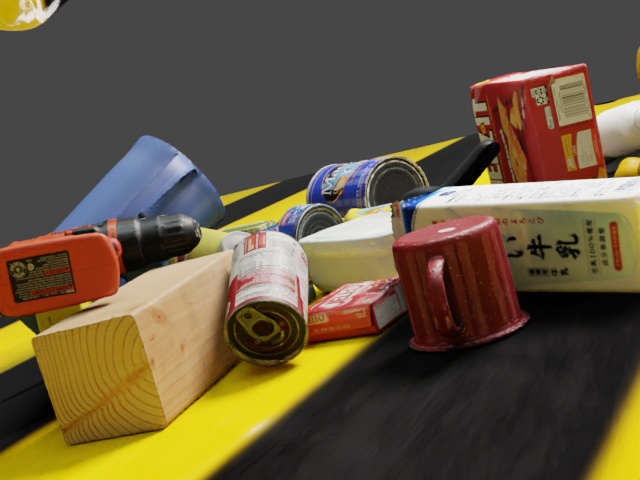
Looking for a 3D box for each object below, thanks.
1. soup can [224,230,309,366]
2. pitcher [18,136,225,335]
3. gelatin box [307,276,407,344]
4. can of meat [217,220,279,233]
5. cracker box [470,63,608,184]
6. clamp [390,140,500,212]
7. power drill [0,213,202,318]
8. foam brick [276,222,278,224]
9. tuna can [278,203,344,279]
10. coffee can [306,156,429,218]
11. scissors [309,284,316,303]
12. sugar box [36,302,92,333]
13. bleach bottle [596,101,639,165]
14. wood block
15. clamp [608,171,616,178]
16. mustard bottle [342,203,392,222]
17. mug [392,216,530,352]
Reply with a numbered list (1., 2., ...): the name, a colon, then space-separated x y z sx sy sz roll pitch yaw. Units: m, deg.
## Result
1. soup can: -0.043 0.046 0.889 0.068 0.068 0.102 -14 34 9
2. pitcher: -0.227 0.005 1.174 0.145 0.149 0.242 23 61 38
3. gelatin box: 0.034 0.058 0.926 0.073 0.030 0.089 -11 9 32
4. can of meat: -0.084 0.028 1.171 0.102 0.084 0.057 -12 8 28
5. cracker box: 0.227 -0.093 1.115 0.072 0.164 0.214 -14 8 -5
6. clamp: 0.131 -0.037 1.136 0.172 0.120 0.039 -11 -27 40
7. power drill: -0.198 0.016 0.926 0.184 0.057 0.187 -13 5 -1
8. foam brick: -0.074 0.010 1.391 0.078 0.051 0.053 -14 9 10
9. tuna can: -0.008 0.001 1.202 0.085 0.086 0.034 -23 12 -42
10. coffee can: 0.060 -0.053 1.384 0.102 0.103 0.141 -20 10 -31
11. scissors: -0.028 0.067 1.041 0.096 0.016 0.202 -19 9 -20
12. sugar box: -0.224 0.087 0.999 0.048 0.093 0.176 -12 8 -3
13. bleach bottle: 0.329 -0.115 1.254 0.102 0.068 0.251 -19 -3 -19
14. wood block: -0.133 0.082 0.878 0.091 0.090 0.205 -13 9 19
15. clamp: 0.354 -0.070 1.170 0.164 0.036 0.210 -18 5 -8
16. mustard bottle: 0.089 -0.019 1.247 0.192 0.058 0.096 -12 3 27
17. mug: 0.098 0.033 0.789 0.093 0.081 0.117 -12 8 23
